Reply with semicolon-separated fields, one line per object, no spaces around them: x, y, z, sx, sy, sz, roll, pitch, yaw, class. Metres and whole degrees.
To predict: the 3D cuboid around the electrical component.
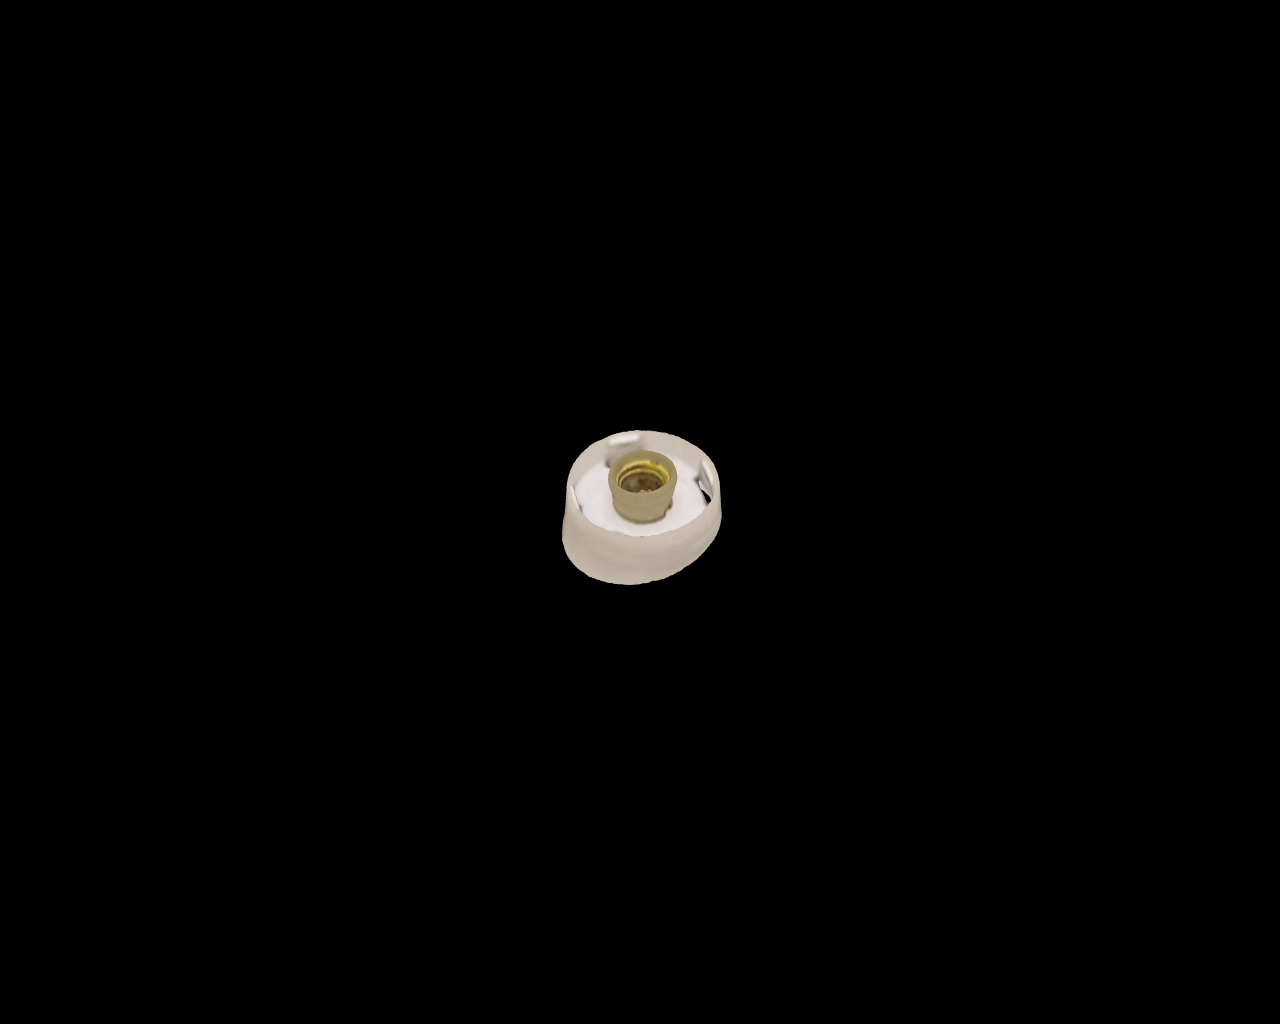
0.001;-0.003;0.650;0.099;0.099;0.064;0;-43;0;electrical component
